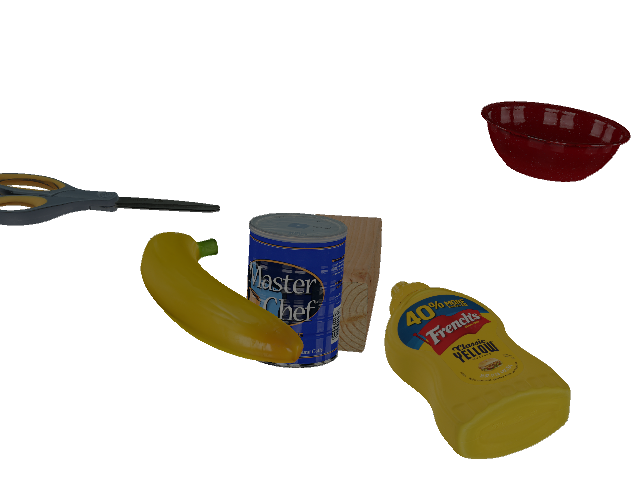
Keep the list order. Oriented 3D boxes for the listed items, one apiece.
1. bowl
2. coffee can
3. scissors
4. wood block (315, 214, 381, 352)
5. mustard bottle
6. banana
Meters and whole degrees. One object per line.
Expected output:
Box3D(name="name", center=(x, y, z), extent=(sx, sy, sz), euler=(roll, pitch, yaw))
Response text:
Box3D(name="bowl", center=(0.252, -0.105, 1.169), extent=(0.162, 0.055, 0.162), euler=(6, 23, -3))
Box3D(name="coffee can", center=(-0.027, 0.050, 1.123), extent=(0.103, 0.140, 0.103), euler=(4, 14, -1))
Box3D(name="scissors", center=(-0.194, -0.027, 0.893), extent=(0.202, 0.016, 0.096), euler=(10, 25, 10))
Box3D(name="wood block", center=(0.022, 0.047, 1.307), extent=(0.091, 0.090, 0.206), euler=(4, 23, 6))
Box3D(name="mustard bottle", center=(0.105, 0.087, 0.837), extent=(0.096, 0.058, 0.192), euler=(-17, 34, -17))
Box3D(name="banana", center=(-0.074, 0.029, 0.680), extent=(0.069, 0.037, 0.198), euler=(-8, 23, -19))
